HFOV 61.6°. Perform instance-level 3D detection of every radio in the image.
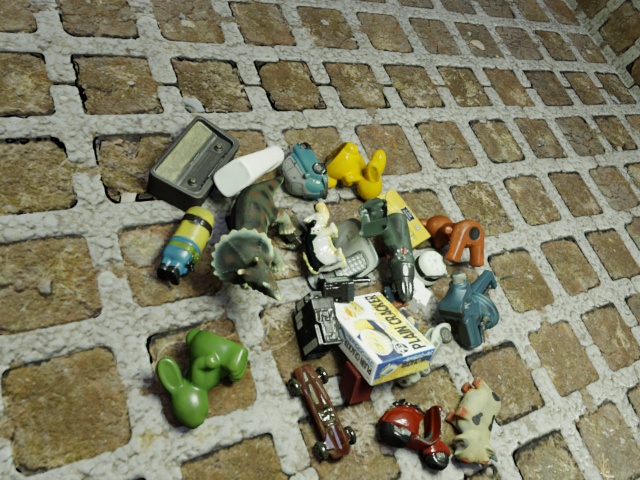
[{"bbox_3d":[-0.295,-0.179,1.272,0.131,0.073,0.229,31,53,-7],"label":"radio"}]

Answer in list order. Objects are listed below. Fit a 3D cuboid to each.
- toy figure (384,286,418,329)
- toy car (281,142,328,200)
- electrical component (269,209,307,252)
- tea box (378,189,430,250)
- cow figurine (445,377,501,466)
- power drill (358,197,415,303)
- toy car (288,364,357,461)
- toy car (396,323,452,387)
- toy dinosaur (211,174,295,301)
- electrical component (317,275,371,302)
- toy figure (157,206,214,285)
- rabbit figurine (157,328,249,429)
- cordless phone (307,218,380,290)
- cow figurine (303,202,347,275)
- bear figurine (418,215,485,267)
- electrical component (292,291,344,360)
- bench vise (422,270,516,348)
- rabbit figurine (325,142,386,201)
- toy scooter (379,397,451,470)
[{"bbox_3d":[0.195,0.183,1.312,0.057,0.064,0.154,32,35,-54],"label":"toy figure"},{"bbox_3d":[-0.048,-0.170,1.380,0.103,0.109,0.162,-23,64,-18],"label":"toy car"},{"bbox_3d":[-0.078,-0.022,1.311,0.102,0.045,0.078,49,23,4],"label":"electrical component"},{"bbox_3d":[0.205,-0.044,1.452,0.098,0.068,0.170,-29,76,-36],"label":"tea box"},{"bbox_3d":[0.360,0.427,1.236,0.127,0.085,0.195,38,50,6],"label":"cow figurine"},{"bbox_3d":[0.170,0.010,1.277,0.207,0.086,0.232,40,41,-42],"label":"power drill"},{"bbox_3d":[0.005,0.353,1.116,0.089,0.053,0.202,-14,70,-30],"label":"toy car"},{"bbox_3d":[0.249,0.268,1.278,0.056,0.073,0.202,44,51,3],"label":"toy car"},{"bbox_3d":[-0.142,-0.038,1.177,0.131,0.192,0.405,-9,56,12],"label":"toy dinosaur"},{"bbox_3d":[0.056,0.110,1.239,0.119,0.075,0.047,-3,101,-14],"label":"electrical component"},{"bbox_3d":[-0.284,0.008,1.154,0.082,0.089,0.180,35,49,-13],"label":"toy figure"},{"bbox_3d":[-0.231,0.261,1.013,0.159,0.121,0.170,27,67,-6],"label":"rabbit figurine"},{"bbox_3d":[0.040,0.041,1.317,0.184,0.088,0.146,-21,72,-15],"label":"cordless phone"},{"bbox_3d":[-0.003,-0.004,1.274,0.098,0.068,0.167,-19,68,4],"label":"cow figurine"},{"bbox_3d":[0.349,-0.003,1.458,0.120,0.196,0.132,11,87,-27],"label":"bear figurine"},{"bbox_3d":[-0.009,0.182,1.173,0.058,0.115,0.134,0,63,-30],"label":"electrical component"},{"bbox_3d":[0.393,0.145,1.374,0.240,0.129,0.223,-39,108,-37],"label":"bench vise"},{"bbox_3d":[0.108,-0.183,1.448,0.173,0.162,0.122,46,38,-13],"label":"rabbit figurine"},{"bbox_3d":[0.216,0.404,1.178,0.184,0.075,0.135,33,52,-10],"label":"toy scooter"}]
